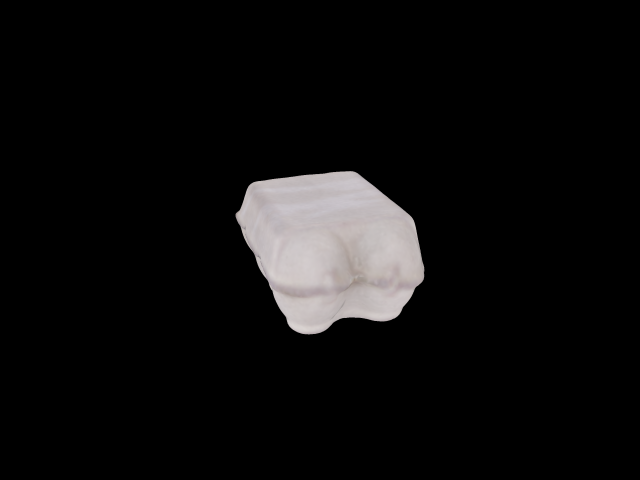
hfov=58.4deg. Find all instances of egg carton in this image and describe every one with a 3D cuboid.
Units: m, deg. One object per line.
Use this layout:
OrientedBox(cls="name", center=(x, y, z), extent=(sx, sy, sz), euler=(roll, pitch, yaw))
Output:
OrientedBox(cls="egg carton", center=(0.004, 0.001, 0.400), extent=(0.107, 0.069, 0.150), euler=(-8, 26, -17))
